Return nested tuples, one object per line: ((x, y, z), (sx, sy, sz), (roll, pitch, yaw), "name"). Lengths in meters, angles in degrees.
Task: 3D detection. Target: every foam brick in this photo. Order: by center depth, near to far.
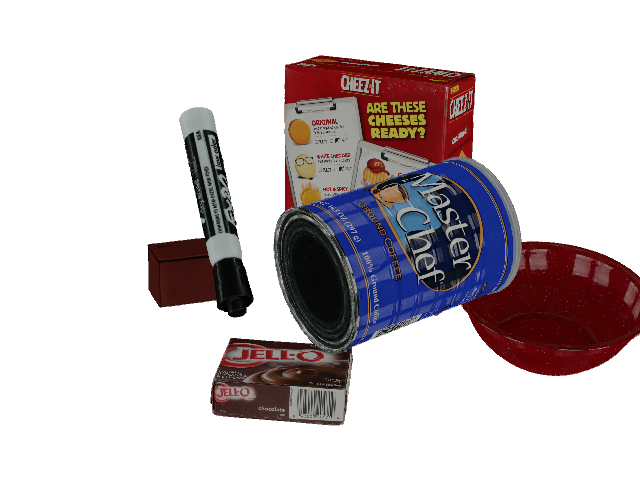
((-0.134, 0.031, 1.092), (0.078, 0.051, 0.053), (-7, 21, -20), "foam brick")

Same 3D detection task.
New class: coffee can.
((0.053, 0.008, 0.742), (0.140, 0.103, 0.103), (-18, 9, -27), "coffee can")

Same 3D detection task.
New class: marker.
((-0.055, -0.016, 0.558), (0.020, 0.121, 0.020), (-12, -27, -6), "marker")

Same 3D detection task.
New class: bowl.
((0.191, 0.064, 0.889), (0.162, 0.055, 0.162), (1, 31, -1), "bowl")

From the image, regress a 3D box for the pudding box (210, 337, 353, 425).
((-0.031, 0.119, 0.915), (0.113, 0.039, 0.090), (6, 19, 3), "pudding box")

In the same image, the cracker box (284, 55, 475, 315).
((0.052, -0.054, 0.984), (0.164, 0.214, 0.072), (12, 24, 28), "cracker box")
